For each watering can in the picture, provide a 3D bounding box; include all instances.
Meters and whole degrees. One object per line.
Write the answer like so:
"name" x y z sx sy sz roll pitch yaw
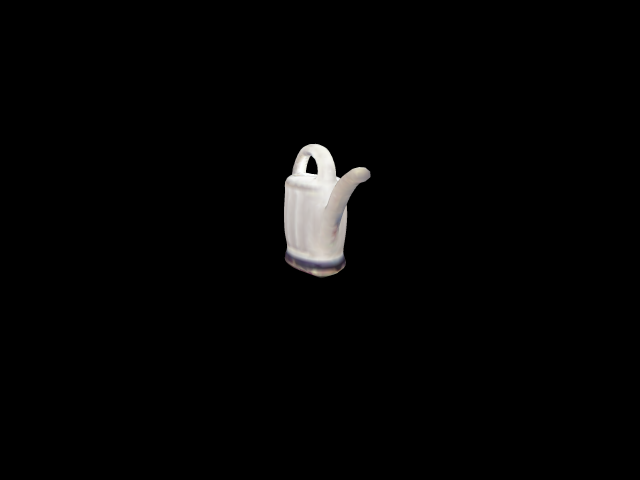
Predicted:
"watering can" 0.003 -0.043 0.850 0.104 0.222 0.351 -3 13 -16
